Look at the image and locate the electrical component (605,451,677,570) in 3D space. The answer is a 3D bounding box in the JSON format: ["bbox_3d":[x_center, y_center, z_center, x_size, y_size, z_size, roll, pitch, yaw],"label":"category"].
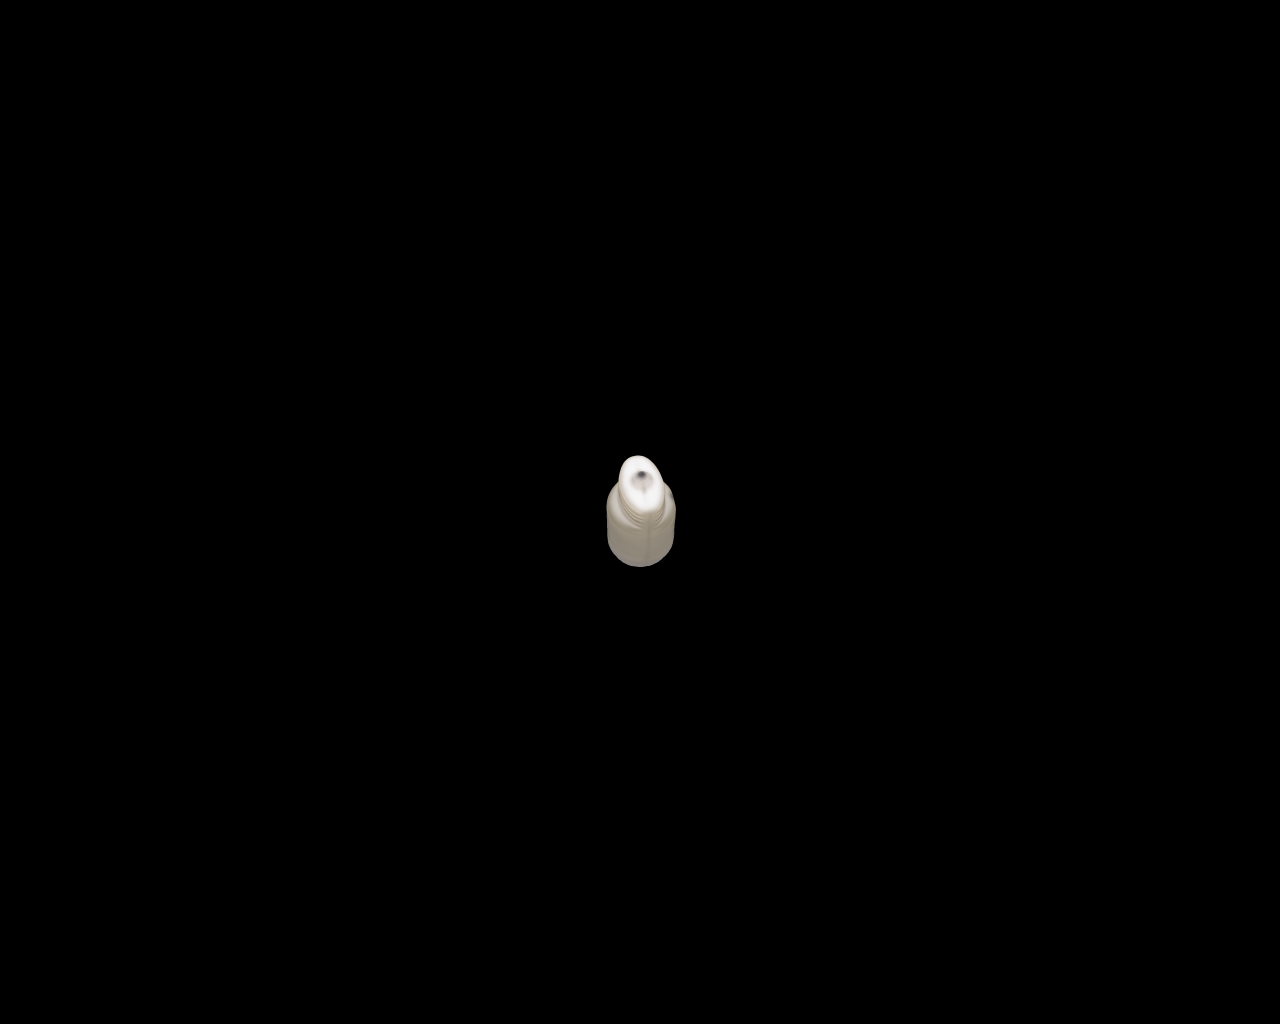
[{"bbox_3d":[0.001,-0.003,0.650,0.043,0.043,0.080,0,-30,0],"label":"electrical component"}]
